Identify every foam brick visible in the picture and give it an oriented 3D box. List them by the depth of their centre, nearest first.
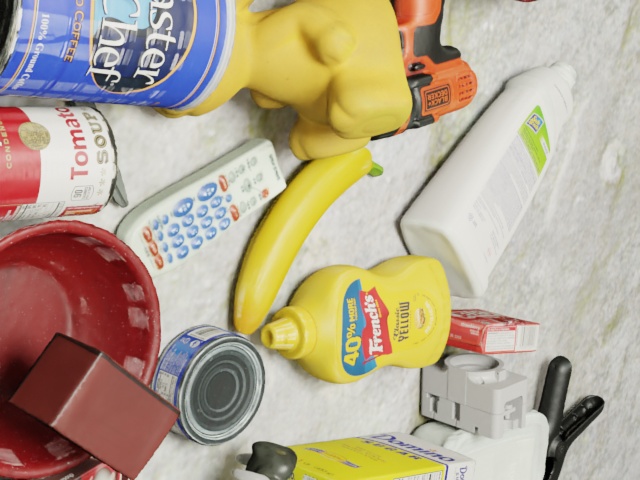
[{"bbox_3d":[-0.135,0.100,0.640,0.078,0.053,0.051,47,67,-40],"label":"foam brick"}]

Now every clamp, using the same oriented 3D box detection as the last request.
[{"bbox_3d":[0.252,0.218,1.151,0.120,0.039,0.171,30,84,-40],"label":"clamp"}]

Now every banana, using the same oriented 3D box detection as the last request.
[{"bbox_3d":[-0.011,-0.015,0.831,0.197,0.037,0.069,-49,129,-26],"label":"banana"}]

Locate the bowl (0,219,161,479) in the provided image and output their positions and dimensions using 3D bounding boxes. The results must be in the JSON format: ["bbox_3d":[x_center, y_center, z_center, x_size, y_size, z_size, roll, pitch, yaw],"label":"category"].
[{"bbox_3d":[-0.179,0.063,0.665,0.161,0.055,0.162,-13,109,-43],"label":"bowl"}]

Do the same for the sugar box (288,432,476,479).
[{"bbox_3d":[0.041,0.198,0.893,0.175,0.094,0.048,0,99,-46],"label":"sugar box"}]

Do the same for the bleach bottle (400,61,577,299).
[{"bbox_3d":[0.172,-0.070,0.987,0.250,0.068,0.102,-52,132,-27],"label":"bleach bottle"}]

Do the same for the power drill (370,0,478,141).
[{"bbox_3d":[0.055,-0.176,0.848,0.184,0.057,0.188,-23,117,-43],"label":"power drill"}]

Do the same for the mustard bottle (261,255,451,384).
[{"bbox_3d":[0.028,0.067,0.874,0.191,0.058,0.096,-5,100,-44],"label":"mustard bottle"}]

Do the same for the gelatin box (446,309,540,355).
[{"bbox_3d":[0.148,0.083,0.989,0.089,0.073,0.030,3,96,-45],"label":"gelatin box"}]

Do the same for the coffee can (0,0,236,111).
[{"bbox_3d":[-0.133,-0.129,0.608,0.140,0.103,0.103,-2,101,-43],"label":"coffee can"}]

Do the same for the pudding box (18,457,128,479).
[{"bbox_3d":[-0.164,0.199,0.703,0.090,0.039,0.113,-19,117,-67],"label":"pudding box"}]

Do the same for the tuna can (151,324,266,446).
[{"bbox_3d":[-0.081,0.108,0.791,0.085,0.034,0.086,-13,108,-43],"label":"tuna can"}]

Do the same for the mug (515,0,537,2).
[{"bbox_3d":[0.152,-0.244,0.910,0.117,0.082,0.093,37,72,-43],"label":"mug"}]

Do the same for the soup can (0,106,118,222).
[{"bbox_3d":[-0.179,-0.045,0.625,0.102,0.069,0.068,-6,104,-39],"label":"soup can"}]

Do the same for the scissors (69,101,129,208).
[{"bbox_3d":[-0.173,-0.105,0.662,0.096,0.016,0.202,-20,113,-39],"label":"scissors"}]
